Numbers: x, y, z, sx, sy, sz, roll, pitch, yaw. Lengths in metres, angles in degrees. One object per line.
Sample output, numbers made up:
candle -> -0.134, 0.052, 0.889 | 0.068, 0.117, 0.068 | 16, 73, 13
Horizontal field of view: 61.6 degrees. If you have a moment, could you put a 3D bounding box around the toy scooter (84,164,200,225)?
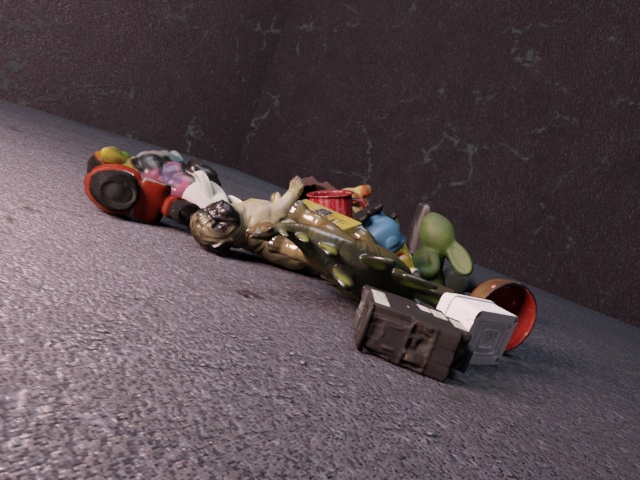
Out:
toy scooter -> -0.290, -0.074, 0.858 | 0.183, 0.075, 0.135 | 19, 6, -38

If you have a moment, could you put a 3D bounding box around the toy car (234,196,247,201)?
toy car -> -0.162, -0.055, 1.179 | 0.089, 0.053, 0.202 | 8, 12, -6

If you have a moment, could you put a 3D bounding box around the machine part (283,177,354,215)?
machine part -> -0.008, -0.047, 1.136 | 0.179, 0.179, 0.056 | 16, -37, -31

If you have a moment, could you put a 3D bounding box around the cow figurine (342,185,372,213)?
cow figurine -> 0.084, -0.030, 1.258 | 0.127, 0.194, 0.085 | 2, 33, 49

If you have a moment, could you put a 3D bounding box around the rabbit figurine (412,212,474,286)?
rabbit figurine -> 0.224, 0.035, 1.061 | 0.159, 0.170, 0.121 | 21, 7, 16

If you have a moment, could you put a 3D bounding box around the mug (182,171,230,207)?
mug -> -0.190, -0.061, 0.933 | 0.081, 0.109, 0.107 | -12, 28, -23

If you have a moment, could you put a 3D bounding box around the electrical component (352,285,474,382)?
electrical component -> 0.107, 0.107, 0.621 | 0.134, 0.058, 0.115 | 20, 9, 1

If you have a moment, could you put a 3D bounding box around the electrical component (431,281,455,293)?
electrical component -> 0.215, 0.112, 0.980 | 0.102, 0.045, 0.078 | 18, 34, 12

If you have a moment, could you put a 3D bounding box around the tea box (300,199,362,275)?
tea box -> -0.002, -0.003, 0.957 | 0.068, 0.098, 0.170 | -18, 29, -32

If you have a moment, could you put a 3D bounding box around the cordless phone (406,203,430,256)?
cordless phone -> 0.194, 0.000, 1.209 | 0.089, 0.184, 0.147 | 14, 7, -8

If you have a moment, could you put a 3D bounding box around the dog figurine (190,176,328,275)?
dog figurine -> -0.093, 0.004, 0.842 | 0.190, 0.121, 0.172 | -29, 79, -36

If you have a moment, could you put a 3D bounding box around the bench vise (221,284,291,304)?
bench vise -> -0.133, 0.151, 0.973 | 0.128, 0.223, 0.241 | 32, 23, -30

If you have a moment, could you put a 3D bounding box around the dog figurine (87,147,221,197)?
dog figurine -> -0.308, -0.108, 0.977 | 0.192, 0.108, 0.219 | 25, 12, 20

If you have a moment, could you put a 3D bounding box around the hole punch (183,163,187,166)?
hole punch -> -0.260, -0.103, 1.142 | 0.116, 0.092, 0.142 | 24, 3, 5

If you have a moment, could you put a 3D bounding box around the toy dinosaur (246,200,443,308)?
toy dinosaur -> 0.083, 0.057, 0.803 | 0.471, 0.105, 0.199 | 21, 12, -44

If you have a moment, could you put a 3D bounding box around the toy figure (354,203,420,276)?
toy figure -> 0.121, 0.019, 0.957 | 0.180, 0.082, 0.089 | 62, 17, -16

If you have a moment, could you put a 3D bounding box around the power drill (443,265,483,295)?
power drill -> 0.403, 0.116, 1.337 | 0.207, 0.086, 0.232 | 26, 10, 21
